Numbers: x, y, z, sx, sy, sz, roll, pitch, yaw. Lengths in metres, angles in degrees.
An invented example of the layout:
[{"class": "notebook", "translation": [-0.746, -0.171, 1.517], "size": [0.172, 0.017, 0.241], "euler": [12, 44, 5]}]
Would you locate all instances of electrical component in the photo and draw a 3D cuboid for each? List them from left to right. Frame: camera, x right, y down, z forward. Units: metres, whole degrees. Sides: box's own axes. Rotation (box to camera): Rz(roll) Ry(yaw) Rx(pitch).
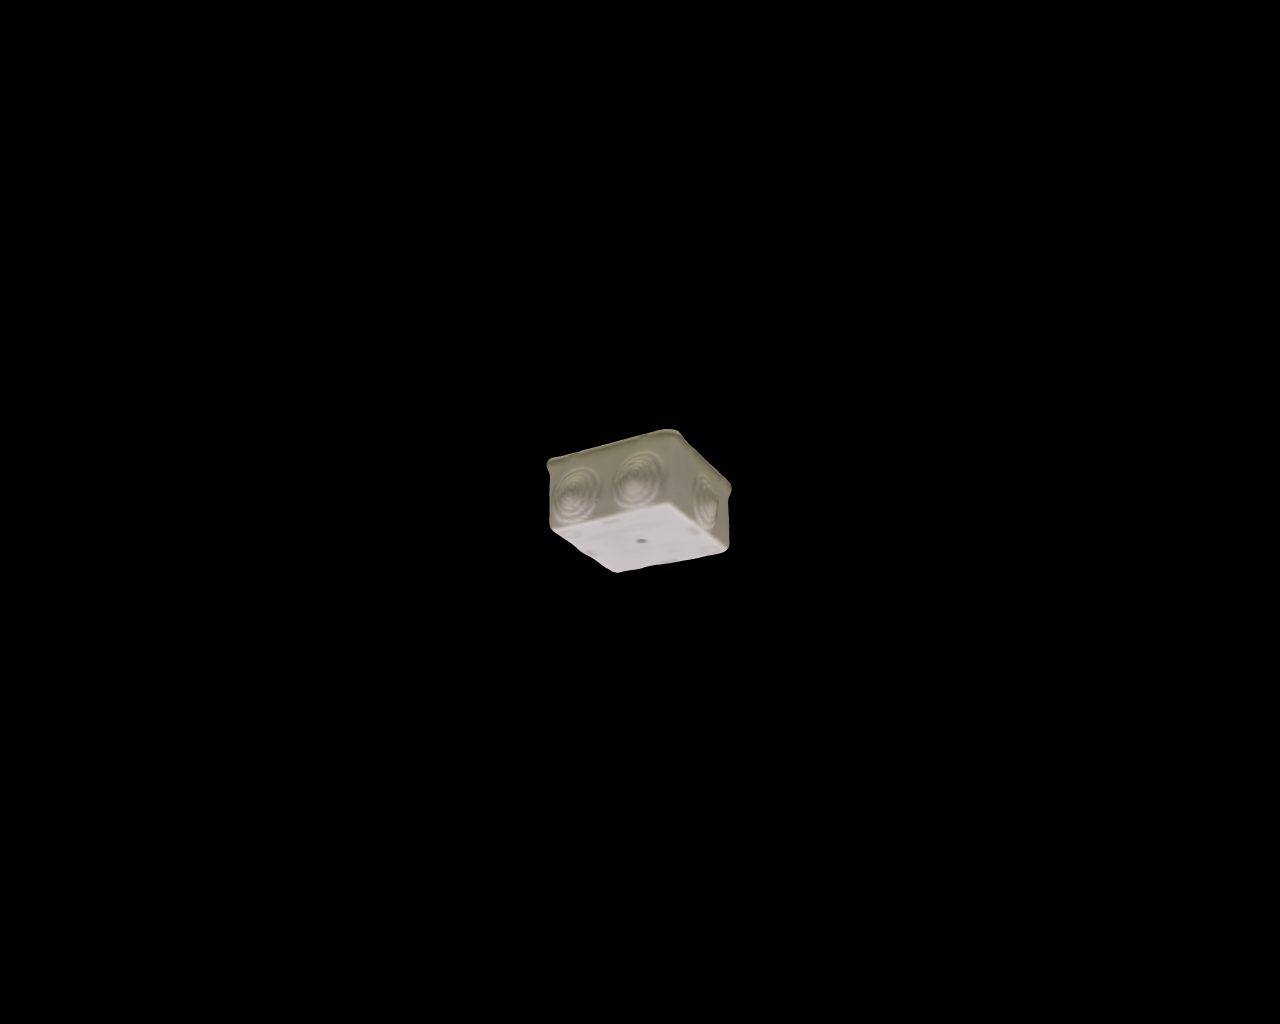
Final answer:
[{"class": "electrical component", "translation": [0.001, -0.003, 0.650], "size": [0.099, 0.048, 0.099], "euler": [-12, -27, 25]}]
